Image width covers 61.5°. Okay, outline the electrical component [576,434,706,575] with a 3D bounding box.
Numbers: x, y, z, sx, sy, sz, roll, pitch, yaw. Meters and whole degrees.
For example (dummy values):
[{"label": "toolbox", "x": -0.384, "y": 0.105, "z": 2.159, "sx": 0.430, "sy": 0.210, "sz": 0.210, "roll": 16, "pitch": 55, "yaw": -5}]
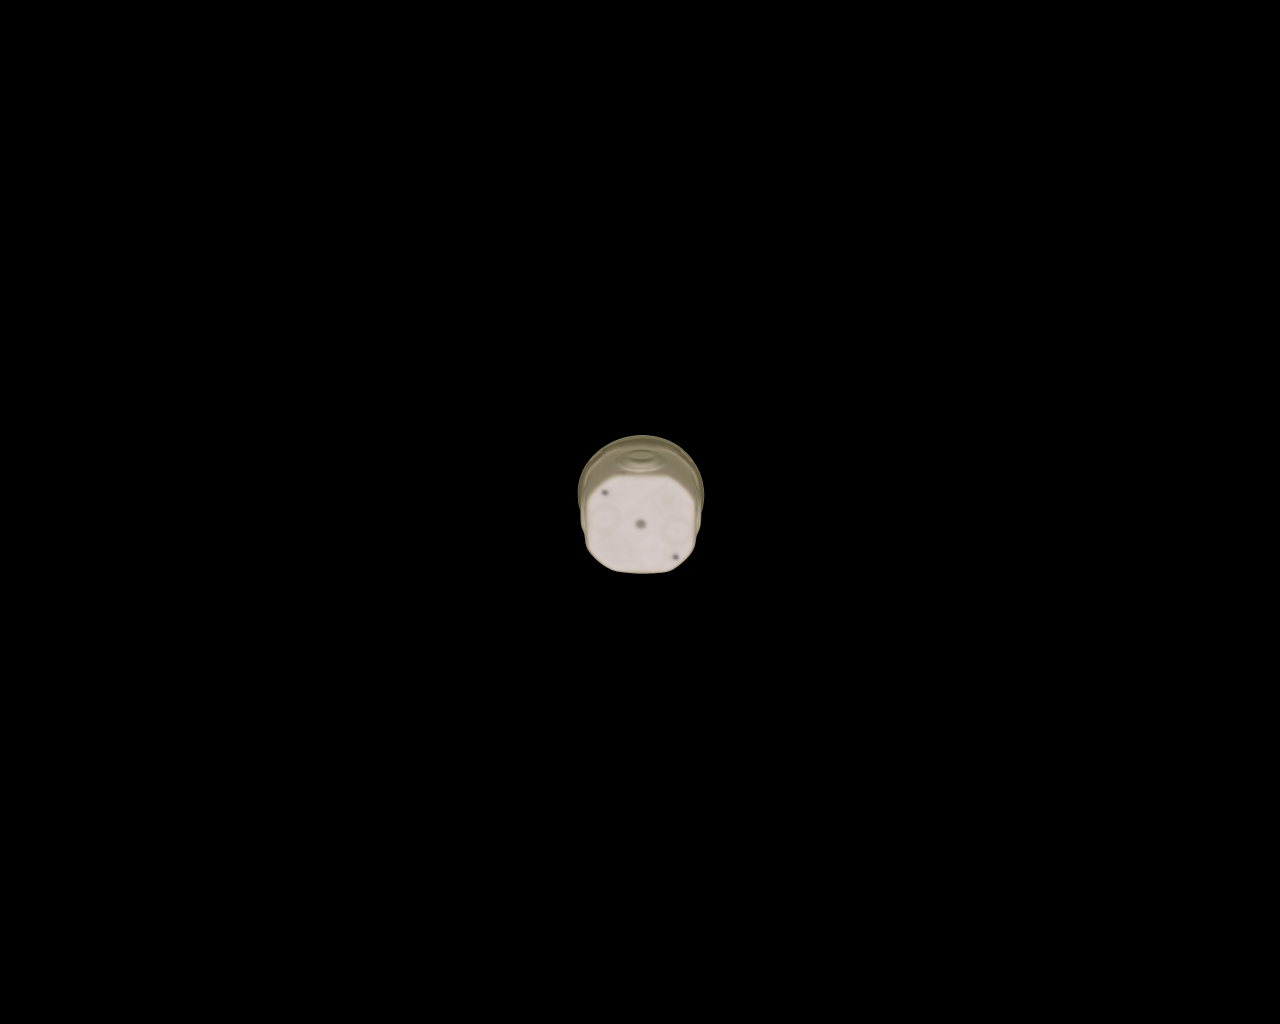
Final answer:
[{"label": "electrical component", "x": 0.001, "y": -0.003, "z": 0.650, "sx": 0.080, "sy": 0.080, "sz": 0.051, "roll": 0, "pitch": 25, "yaw": 0}]
